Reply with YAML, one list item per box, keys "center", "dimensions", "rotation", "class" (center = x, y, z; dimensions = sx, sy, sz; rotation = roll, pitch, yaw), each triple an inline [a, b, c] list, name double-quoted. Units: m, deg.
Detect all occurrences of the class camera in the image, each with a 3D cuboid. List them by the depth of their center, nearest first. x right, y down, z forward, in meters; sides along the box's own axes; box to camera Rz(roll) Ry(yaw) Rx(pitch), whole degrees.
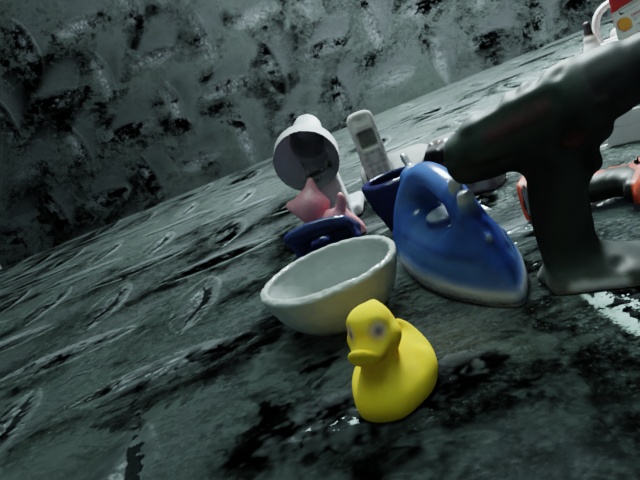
- center: [0.251, -0.144, 0.995]
  dimensions: [0.142, 0.101, 0.137]
  rotation: [-9, 20, 42]
  class: "camera"

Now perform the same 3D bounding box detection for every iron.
- center: [0.150, -0.027, 0.654]
  dimensions: [0.118, 0.141, 0.258]
  rotation: [-24, 15, -4]
  class: "iron"

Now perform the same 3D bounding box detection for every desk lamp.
- center: [-0.003, -0.132, 1.100]
  dimensions: [0.117, 0.214, 0.203]
  rotation: [-19, 15, 11]
  class: "desk lamp"

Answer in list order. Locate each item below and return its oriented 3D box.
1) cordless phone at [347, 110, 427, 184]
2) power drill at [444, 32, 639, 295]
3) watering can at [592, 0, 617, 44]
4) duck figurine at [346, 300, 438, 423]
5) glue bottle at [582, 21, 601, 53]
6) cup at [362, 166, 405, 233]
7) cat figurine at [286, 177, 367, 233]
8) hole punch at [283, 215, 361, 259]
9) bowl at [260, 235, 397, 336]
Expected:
- center: [0.136, -0.166, 1.072]
  dimensions: [0.147, 0.185, 0.094]
  rotation: [-23, 15, -2]
  class: "cordless phone"
- center: [0.237, -0.061, 0.518]
  dimensions: [0.228, 0.209, 0.076]
  rotation: [-12, 18, 35]
  class: "power drill"
- center: [0.608, -0.391, 1.155]
  dimensions: [0.101, 0.194, 0.173]
  rotation: [-20, 15, 10]
  class: "watering can"
- center: [0.054, 0.091, 0.491]
  dimensions: [0.077, 0.086, 0.105]
  rotation: [-14, 17, 30]
  class: "duck figurine"
- center: [0.544, -0.343, 1.124]
  dimensions: [0.037, 0.173, 0.078]
  rotation: [-24, 15, -6]
  class: "glue bottle"
- center: [0.134, -0.061, 0.889]
  dimensions: [0.117, 0.095, 0.091]
  rotation: [-23, 15, 0]
  class: "cup"
- center: [0.005, -0.052, 0.998]
  dimensions: [0.127, 0.118, 0.067]
  rotation: [-5, 23, 48]
  class: "cat figurine"
- center: [0.008, 0.003, 0.854]
  dimensions: [0.108, 0.091, 0.101]
  rotation: [-19, 15, 13]
  class: "hole punch"
- center: [0.020, 0.062, 0.663]
  dimensions: [0.167, 0.075, 0.167]
  rotation: [-21, 15, 6]
  class: "bowl"
